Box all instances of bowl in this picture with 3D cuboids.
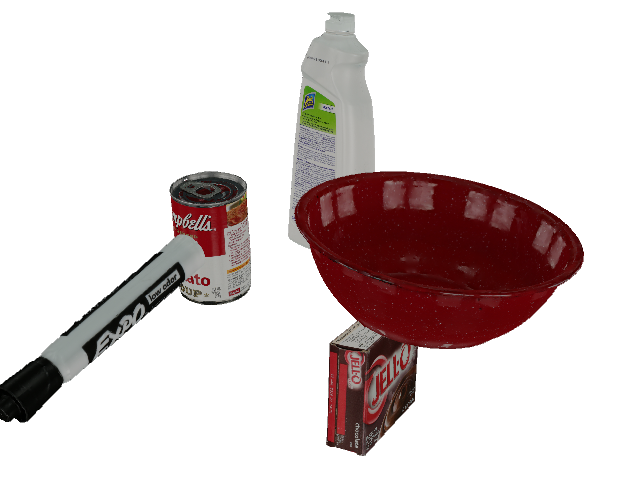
[{"bbox_3d":[0.063,0.015,0.605,0.162,0.055,0.162,6,24,-3],"label":"bowl"}]

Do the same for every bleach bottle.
[{"bbox_3d":[0.019,-0.113,1.137,0.103,0.251,0.067,20,24,39],"label":"bleach bottle"}]

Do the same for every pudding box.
[{"bbox_3d":[0.044,0.108,0.863,0.039,0.090,0.113,10,20,22],"label":"pudding box"}]

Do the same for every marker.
[{"bbox_3d":[-0.095,0.037,0.469,0.020,0.020,0.121,0,33,43],"label":"marker"}]

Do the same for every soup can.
[{"bbox_3d":[-0.097,-0.002,0.957,0.068,0.102,0.068,-1,28,0],"label":"soup can"}]
